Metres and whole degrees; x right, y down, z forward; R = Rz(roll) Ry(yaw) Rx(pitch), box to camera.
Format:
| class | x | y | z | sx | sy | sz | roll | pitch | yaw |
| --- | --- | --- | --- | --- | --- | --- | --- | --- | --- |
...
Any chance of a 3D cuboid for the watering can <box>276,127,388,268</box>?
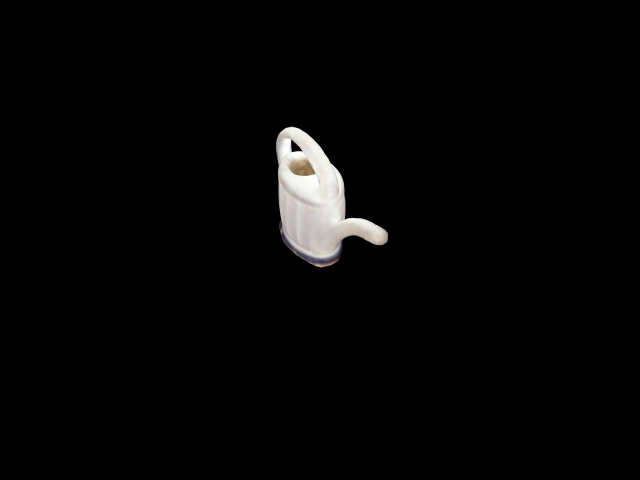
| class | x | y | z | sx | sy | sz | roll | pitch | yaw |
| --- | --- | --- | --- | --- | --- | --- | --- | --- | --- |
| watering can | 0.003 | -0.043 | 0.850 | 0.104 | 0.219 | 0.354 | -18 | 45 | -18 |
